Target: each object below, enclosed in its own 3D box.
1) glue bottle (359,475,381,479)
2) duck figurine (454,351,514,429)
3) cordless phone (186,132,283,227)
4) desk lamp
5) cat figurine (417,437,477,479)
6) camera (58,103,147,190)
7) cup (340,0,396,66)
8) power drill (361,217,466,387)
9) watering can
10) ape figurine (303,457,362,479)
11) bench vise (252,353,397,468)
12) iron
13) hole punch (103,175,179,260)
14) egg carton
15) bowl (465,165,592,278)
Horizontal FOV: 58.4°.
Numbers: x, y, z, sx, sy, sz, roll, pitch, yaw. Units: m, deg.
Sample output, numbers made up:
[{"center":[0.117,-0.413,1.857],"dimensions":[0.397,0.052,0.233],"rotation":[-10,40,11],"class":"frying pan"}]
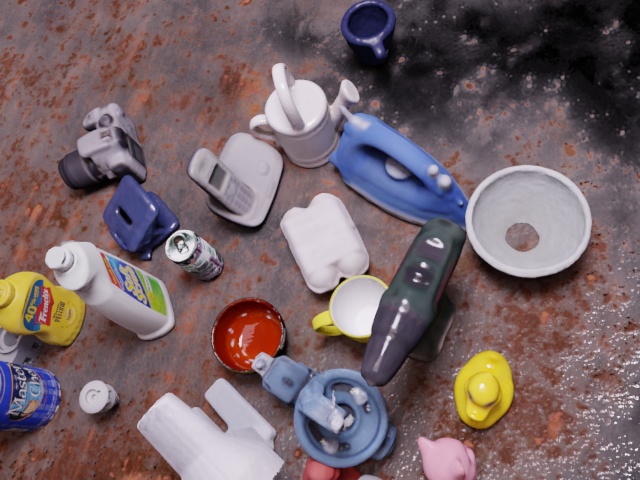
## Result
[{"center":[0.047,0.329,0.695],"dimensions":[0.037,0.173,0.078],"rotation":[10,73,17],"class":"glue bottle"},{"center":[0.216,0.194,0.752],"dimensions":[0.077,0.086,0.105],"rotation":[18,75,19],"class":"duck figurine"},{"center":[-0.136,-0.114,0.897],"dimensions":[0.094,0.185,0.148],"rotation":[11,73,17],"class":"cordless phone"},{"center":[-0.133,0.273,0.737],"dimensions":[0.202,0.214,0.118],"rotation":[38,83,23],"class":"desk lamp"},{"center":[0.169,0.300,0.707],"dimensions":[0.067,0.118,0.127],"rotation":[-24,66,4],"class":"cat figurine"},{"center":[-0.400,-0.160,1.024],"dimensions":[0.136,0.101,0.143],"rotation":[-23,66,5],"class":"camera"},{"center":[0.092,-0.333,0.973],"dimensions":[0.091,0.095,0.117],"rotation":[-21,67,6],"class":"cup"},{"center":[0.126,0.094,0.744],"dimensions":[0.075,0.209,0.230],"rotation":[20,76,20],"class":"power drill"},{"center":[-0.028,-0.205,0.900],"dimensions":[0.173,0.194,0.100],"rotation":[-34,66,0],"class":"watering can"},{"center":[0.009,0.308,0.756],"dimensions":[0.076,0.092,0.078],"rotation":[-16,67,8],"class":"ape figurine"},{"center":[-0.012,0.215,0.726],"dimensions":[0.207,0.220,0.121],"rotation":[10,73,17],"class":"bench vise"},{"center":[0.129,-0.109,0.856],"dimensions":[0.257,0.142,0.119],"rotation":[35,81,22],"class":"iron"},{"center":[-0.310,-0.037,0.962],"dimensions":[0.101,0.091,0.108],"rotation":[-44,66,-5],"class":"hole punch"},{"center":[0.008,0.003,0.882],"dimensions":[0.107,0.069,0.150],"rotation":[-28,66,2],"class":"egg carton"},{"center":[0.292,-0.018,0.819],"dimensions":[0.167,0.075,0.167],"rotation":[-4,69,12],"class":"bowl"}]
